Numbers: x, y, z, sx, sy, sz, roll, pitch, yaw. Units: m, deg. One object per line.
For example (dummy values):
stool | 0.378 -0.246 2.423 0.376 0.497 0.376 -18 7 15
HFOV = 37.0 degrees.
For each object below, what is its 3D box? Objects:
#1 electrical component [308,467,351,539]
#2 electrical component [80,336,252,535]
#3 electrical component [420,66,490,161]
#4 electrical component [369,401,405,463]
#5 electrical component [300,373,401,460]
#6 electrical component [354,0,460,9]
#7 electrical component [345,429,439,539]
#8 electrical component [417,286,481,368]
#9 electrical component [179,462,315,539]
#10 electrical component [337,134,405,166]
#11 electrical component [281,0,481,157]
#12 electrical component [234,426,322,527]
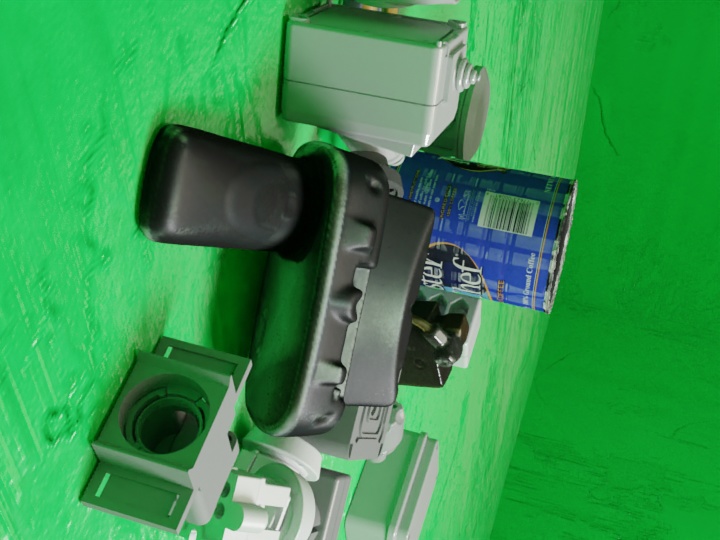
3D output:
electrical component | -0.042 0.153 0.661 0.077 0.047 0.065 37 66 -75
electrical component | -0.078 0.073 0.454 0.063 0.042 0.081 87 21 -54
electrical component | 0.074 -0.129 0.877 0.080 0.051 0.080 12 90 -77
electrical component | 0.014 0.133 0.885 0.043 0.043 0.062 -64 162 -45
electrical component | -0.016 0.076 0.679 0.113 0.057 0.078 38 65 -75
electrical component | 0.020 -0.171 0.559 0.079 0.077 0.044 -62 159 -51
electrical component | 0.032 0.210 0.997 0.078 0.057 0.113 86 21 -51
electrical component | 0.054 0.054 0.888 0.075 0.083 0.047 84 23 -53
electrical component | -0.056 0.117 0.527 0.055 0.066 0.048 19 82 -43
electrical component | 0.009 -0.085 0.648 0.078 0.040 0.040 46 57 -61
electrical component | 0.014 -0.098 0.556 0.061 0.096 0.061 -51 150 -61
electrical component | -0.052 0.120 0.598 0.066 0.048 0.055 78 36 -61
